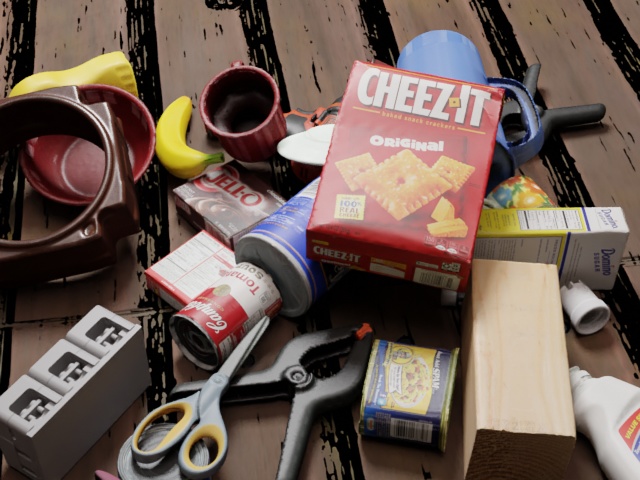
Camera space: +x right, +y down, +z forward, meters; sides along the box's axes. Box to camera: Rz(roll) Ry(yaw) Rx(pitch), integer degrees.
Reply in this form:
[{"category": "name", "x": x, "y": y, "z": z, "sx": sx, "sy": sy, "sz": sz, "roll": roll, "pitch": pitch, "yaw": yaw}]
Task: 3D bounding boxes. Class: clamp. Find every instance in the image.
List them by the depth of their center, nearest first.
[{"category": "clamp", "x": -0.032, "y": 0.142, "z": 1.045, "sx": 0.165, "sy": 0.036, "sz": 0.209, "roll": 29, "pitch": 51, "yaw": 27}, {"category": "clamp", "x": 0.262, "y": -0.162, "z": 1.347, "sx": 0.171, "sy": 0.039, "sz": 0.120, "roll": -26, "pitch": 50, "yaw": -23}]

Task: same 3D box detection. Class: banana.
[{"category": "banana", "x": -0.167, "y": -0.119, "z": 1.293, "sx": 0.069, "sy": 0.037, "sz": 0.198, "roll": -20, "pitch": 34, "yaw": -10}]

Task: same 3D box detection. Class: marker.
[{"category": "marker", "x": 0.190, "y": 0.064, "z": 1.136, "sx": 0.121, "sy": 0.020, "sz": 0.020, "roll": 3, "pitch": 45, "yaw": 3}]

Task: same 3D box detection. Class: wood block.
[{"category": "wood block", "x": 0.186, "y": 0.125, "z": 1.025, "sx": 0.090, "sy": 0.091, "sz": 0.206, "roll": 4, "pitch": 45, "yaw": 2}]

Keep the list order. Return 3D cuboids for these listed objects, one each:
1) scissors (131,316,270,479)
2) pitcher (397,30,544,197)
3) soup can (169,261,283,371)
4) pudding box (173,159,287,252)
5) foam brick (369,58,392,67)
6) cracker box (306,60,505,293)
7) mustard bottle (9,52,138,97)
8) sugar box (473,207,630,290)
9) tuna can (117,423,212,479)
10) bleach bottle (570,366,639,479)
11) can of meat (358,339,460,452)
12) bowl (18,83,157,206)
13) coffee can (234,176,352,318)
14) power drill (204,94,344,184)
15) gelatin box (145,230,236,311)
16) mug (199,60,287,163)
[{"category": "scissors", "x": -0.087, "y": 0.151, "z": 1.004, "sx": 0.096, "sy": 0.016, "sz": 0.201, "roll": 34, "pitch": 54, "yaw": 28}, {"category": "pitcher", "x": 0.161, "y": -0.148, "z": 1.271, "sx": 0.149, "sy": 0.145, "sz": 0.243, "roll": 17, "pitch": 40, "yaw": -15}, {"category": "soup can", "x": -0.094, "y": 0.076, "z": 1.090, "sx": 0.069, "sy": 0.068, "sz": 0.102, "roll": 31, "pitch": 52, "yaw": 27}, {"category": "pudding box", "x": -0.100, "y": -0.037, "z": 1.223, "sx": 0.089, "sy": 0.039, "sz": 0.114, "roll": -31, "pitch": 52, "yaw": -27}, {"category": "foam brick", "x": 0.064, "y": -0.165, "z": 1.263, "sx": 0.051, "sy": 0.078, "sz": 0.053, "roll": 22, "pitch": 52, "yaw": -15}, {"category": "cracker box", "x": 0.088, "y": -0.068, "z": 1.077, "sx": 0.164, "sy": 0.072, "sz": 0.213, "roll": 12, "pitch": 63, "yaw": 6}, {"category": "mustard bottle", "x": -0.320, "y": -0.162, "z": 1.306, "sx": 0.191, "sy": 0.096, "sz": 0.058, "roll": -19, "pitch": 47, "yaw": -18}, {"category": "sugar box", "x": 0.230, "y": 0.010, "z": 1.139, "sx": 0.176, "sy": 0.093, "sz": 0.048, "roll": -2, "pitch": 46, "yaw": -3}, {"category": "tuna can", "x": -0.142, "y": 0.210, "z": 0.978, "sx": 0.086, "sy": 0.034, "sz": 0.086, "roll": 1, "pitch": 42, "yaw": -1}, {"category": "bleach bottle", "x": 0.303, "y": 0.209, "z": 0.964, "sx": 0.102, "sy": 0.068, "sz": 0.251, "roll": -24, "pitch": 48, "yaw": -22}, {"category": "can of meat", "x": 0.086, "y": 0.147, "z": 1.028, "sx": 0.084, "sy": 0.057, "sz": 0.102, "roll": 8, "pitch": 45, "yaw": 10}, {"category": "bowl", "x": -0.267, "y": -0.102, "z": 1.255, "sx": 0.162, "sy": 0.055, "sz": 0.162, "roll": -2, "pitch": 67, "yaw": 3}, {"category": "coffee can", "x": -0.007, "y": 0.001, "z": 1.139, "sx": 0.103, "sy": 0.103, "sz": 0.140, "roll": 30, "pitch": 52, "yaw": 26}, {"category": "power drill", "x": -0.037, "y": -0.161, "z": 1.333, "sx": 0.188, "sy": 0.057, "sz": 0.184, "roll": 20, "pitch": 49, "yaw": 19}, {"category": "gelatin box", "x": -0.132, "y": 0.038, "z": 1.155, "sx": 0.073, "sy": 0.030, "sz": 0.089, "roll": 33, "pitch": 54, "yaw": 30}, {"category": "mug", "x": -0.086, "y": -0.152, "z": 1.236, "sx": 0.093, "sy": 0.081, "sz": 0.117, "roll": -14, "pitch": 66, "yaw": 4}]
